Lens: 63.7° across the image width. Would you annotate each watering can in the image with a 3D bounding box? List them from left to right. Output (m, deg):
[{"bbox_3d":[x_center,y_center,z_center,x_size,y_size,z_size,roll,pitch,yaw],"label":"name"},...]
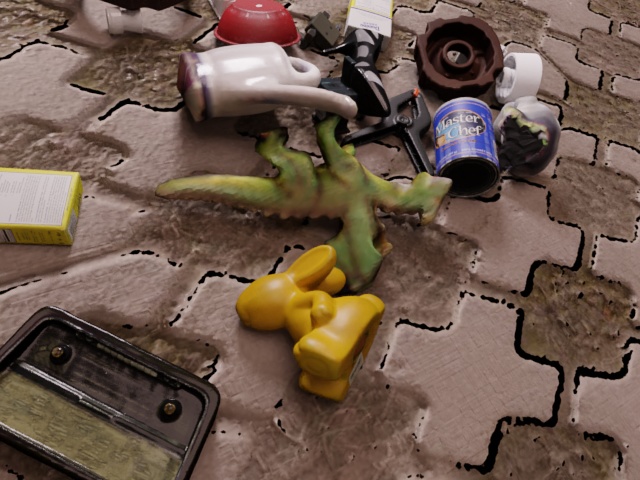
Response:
[{"bbox_3d":[-0.097,-0.235,0.782,0.225,0.102,0.354,-14,32,-16],"label":"watering can"}]

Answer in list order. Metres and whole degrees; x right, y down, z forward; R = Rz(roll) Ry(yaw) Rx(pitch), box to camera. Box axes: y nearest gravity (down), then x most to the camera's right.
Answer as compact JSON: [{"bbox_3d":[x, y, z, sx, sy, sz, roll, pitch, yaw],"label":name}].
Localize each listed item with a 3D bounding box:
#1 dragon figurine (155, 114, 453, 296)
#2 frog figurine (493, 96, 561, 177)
[{"bbox_3d":[0.002,-0.037,0.735,0.413,0.120,0.246,-21,72,-18],"label":"dragon figurine"},{"bbox_3d":[0.373,-0.190,0.935,0.122,0.136,0.162,-7,15,29],"label":"frog figurine"}]
